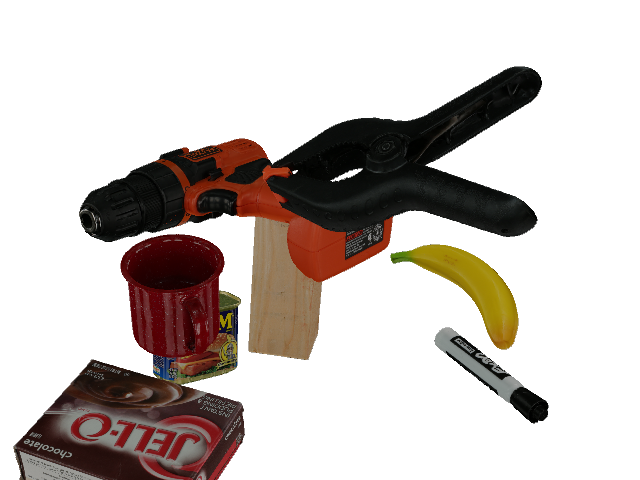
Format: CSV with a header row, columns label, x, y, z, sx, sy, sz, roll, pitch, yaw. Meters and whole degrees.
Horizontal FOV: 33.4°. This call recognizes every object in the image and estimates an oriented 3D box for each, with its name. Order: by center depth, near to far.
label,x,y,z,sx,sy,sz,roll,pitch,yaw
clamp,0.048,-0.036,0.612,0.172,0.039,0.120,-17,39,18
pudding box,-0.116,0.126,0.658,0.114,0.039,0.090,11,33,18
power drill,-0.056,-0.025,0.782,0.188,0.057,0.184,18,29,33
marker,0.127,0.100,0.798,0.020,0.020,0.121,0,23,-32
mug,-0.127,0.059,0.969,0.093,0.081,0.117,-16,37,-25
banana,0.155,0.050,1.116,0.069,0.037,0.198,-35,39,-13
can of meat,-0.141,0.109,1.202,0.101,0.084,0.058,-9,18,-36
wood block,-0.046,0.051,1.501,0.090,0.206,0.090,7,22,6
